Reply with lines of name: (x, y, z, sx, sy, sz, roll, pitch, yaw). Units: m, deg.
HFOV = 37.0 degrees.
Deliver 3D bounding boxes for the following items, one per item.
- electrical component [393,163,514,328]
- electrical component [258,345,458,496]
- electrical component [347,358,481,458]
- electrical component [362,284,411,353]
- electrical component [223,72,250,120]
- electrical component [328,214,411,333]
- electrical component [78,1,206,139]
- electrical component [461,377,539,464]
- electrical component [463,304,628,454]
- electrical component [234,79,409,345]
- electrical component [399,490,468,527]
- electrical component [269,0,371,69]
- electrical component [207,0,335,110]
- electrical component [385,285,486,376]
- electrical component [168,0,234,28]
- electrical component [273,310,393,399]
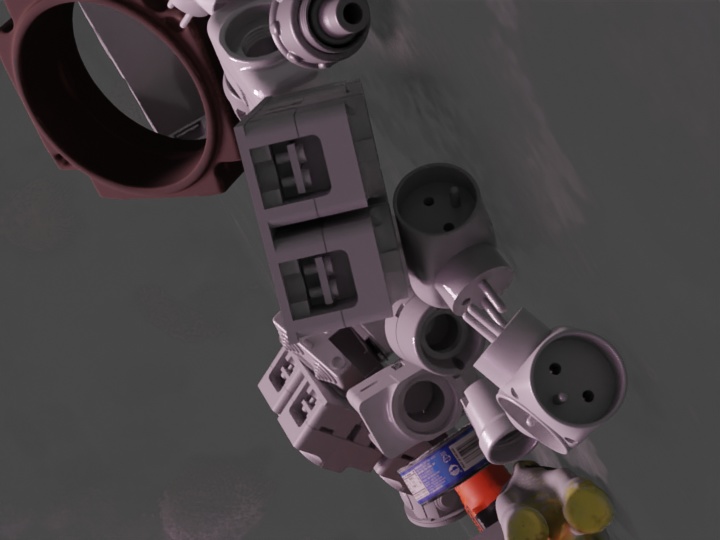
electrical component: (0.052, -0.003, 0.550, 0.079, 0.043, 0.077, 55, 171, 29)
electrical component: (0.005, 0.143, 1.005, 0.186, 0.060, 0.105, 25, -166, -35)
electrical component: (0.043, 0.095, 0.806, 0.050, 0.089, 0.056, 61, 172, -10)
electrical component: (0.005, 0.020, 0.861, 0.099, 0.064, 0.099, 58, 172, 13)
electrical component: (-0.068, -0.131, 0.787, 0.078, 0.058, 0.057, 57, 175, 20)
electrical component: (0.000, 0.000, 0.748, 0.047, 0.083, 0.075, 59, 172, 7)
electrical component: (-0.182, -0.212, 1.028, 0.186, 0.105, 0.060, 58, 172, 14)
electrical component: (0.091, 0.097, 0.705, 0.046, 0.040, 0.040, 60, 175, 41)
electrical component: (0.080, 0.044, 0.506, 0.079, 0.044, 0.077, 40, 169, 7)
electrical component: (-0.017, -0.042, 0.585, 0.186, 0.060, 0.105, -92, -11, -77)
electrical component: (0.079, 0.219, 1.097, 0.051, 0.080, 0.080, 69, 169, -22)
electrical component: (-0.014, -0.123, 0.526, 0.048, 0.048, 0.062, 62, 165, -18)
electrical component: (-0.058, -0.137, 0.709, 0.095, 0.054, 0.059, 54, 171, 34)
electrical component: (0.050, 0.039, 0.691, 0.055, 0.055, 0.047, 62, 169, -16)
electrical component: (-0.110, -0.203, 0.745, 0.079, 0.043, 0.077, -46, 70, 39)
electrical component: (-0.016, 0.048, 0.936, 0.100, 0.099, 0.048, 39, 166, 24)
